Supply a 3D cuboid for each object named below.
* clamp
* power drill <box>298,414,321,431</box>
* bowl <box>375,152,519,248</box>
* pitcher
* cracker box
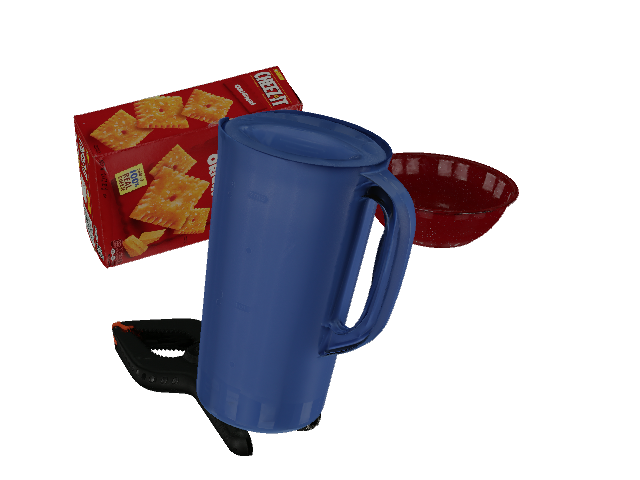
[{"bbox_3d":[-0.099,0.110,0.985,0.210,0.036,0.164,19,36,31],"label":"clamp"},{"bbox_3d":[-0.041,0.099,1.197,0.057,0.188,0.185,13,12,-47],"label":"power drill"},{"bbox_3d":[0.113,-0.036,1.064,0.162,0.055,0.162,4,24,-2],"label":"bowl"},{"bbox_3d":[-0.022,0.029,0.836,0.145,0.243,0.149,6,22,-10],"label":"pitcher"},{"bbox_3d":[-0.130,-0.071,1.071,0.213,0.072,0.164,-16,-37,-20],"label":"cracker box"}]
